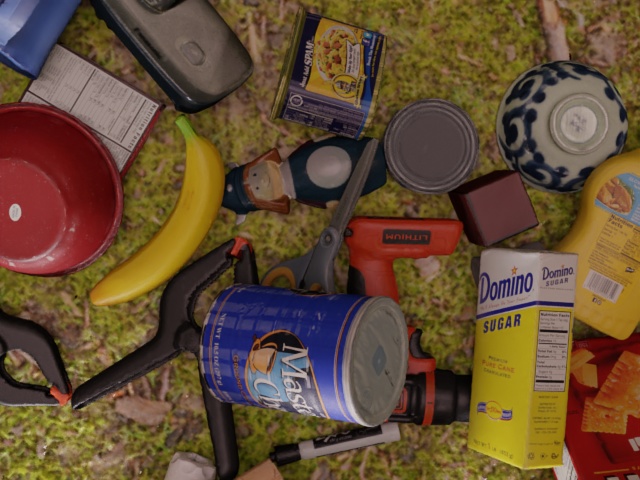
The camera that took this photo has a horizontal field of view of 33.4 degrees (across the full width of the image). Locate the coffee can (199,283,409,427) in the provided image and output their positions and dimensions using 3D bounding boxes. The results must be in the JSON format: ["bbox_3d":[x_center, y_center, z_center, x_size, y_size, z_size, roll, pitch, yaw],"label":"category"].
[{"bbox_3d":[-0.012,0.091,0.868,0.141,0.102,0.103,4,94,30],"label":"coffee can"}]

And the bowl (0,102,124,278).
[{"bbox_3d":[-0.253,-0.033,0.911,0.162,0.055,0.162,2,110,6],"label":"bowl"}]

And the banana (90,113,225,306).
[{"bbox_3d":[-0.133,-0.014,0.937,0.069,0.037,0.198,28,108,-3],"label":"banana"}]

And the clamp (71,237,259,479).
[{"bbox_3d":[-0.103,0.100,0.947,0.164,0.036,0.210,31,86,11],"label":"clamp"}]

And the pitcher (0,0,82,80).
[{"bbox_3d":[-0.225,-0.263,0.875,0.149,0.145,0.243,31,85,14],"label":"pitcher"}]

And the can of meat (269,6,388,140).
[{"bbox_3d":[0.009,-0.143,0.926,0.084,0.057,0.102,15,63,-6],"label":"can of meat"}]

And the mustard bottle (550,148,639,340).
[{"bbox_3d":[0.267,-0.017,0.927,0.096,0.058,0.192,27,95,-3],"label":"mustard bottle"}]

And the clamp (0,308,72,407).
[{"bbox_3d":[-0.290,0.085,0.949,0.171,0.039,0.120,26,97,-7],"label":"clamp"}]

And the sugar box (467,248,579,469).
[{"bbox_3d":[0.168,0.095,0.894,0.048,0.093,0.176,1,90,-23],"label":"sugar box"}]

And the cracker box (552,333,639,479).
[{"bbox_3d":[0.279,0.171,0.894,0.164,0.213,0.072,-6,128,-3],"label":"cracker box"}]

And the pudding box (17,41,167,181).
[{"bbox_3d":[-0.206,-0.110,0.941,0.113,0.039,0.090,31,92,-6],"label":"pudding box"}]

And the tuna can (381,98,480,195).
[{"bbox_3d":[0.098,-0.084,0.959,0.086,0.034,0.086,0,93,-2],"label":"tuna can"}]

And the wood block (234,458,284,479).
[{"bbox_3d":[-0.110,0.281,0.894,0.205,0.090,0.091,-29,76,-20],"label":"wood block"}]

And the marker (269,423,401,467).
[{"bbox_3d":[0.013,0.187,0.978,0.121,0.020,0.020,-12,94,-2],"label":"marker"}]

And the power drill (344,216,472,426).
[{"bbox_3d":[0.085,0.073,0.955,0.184,0.057,0.188,3,93,-3],"label":"power drill"}]

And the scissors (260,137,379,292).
[{"bbox_3d":[-0.006,0.001,0.933,0.096,0.016,0.202,18,102,37],"label":"scissors"}]

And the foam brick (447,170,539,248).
[{"bbox_3d":[0.152,-0.028,0.943,0.051,0.078,0.053,-24,96,-2],"label":"foam brick"}]
